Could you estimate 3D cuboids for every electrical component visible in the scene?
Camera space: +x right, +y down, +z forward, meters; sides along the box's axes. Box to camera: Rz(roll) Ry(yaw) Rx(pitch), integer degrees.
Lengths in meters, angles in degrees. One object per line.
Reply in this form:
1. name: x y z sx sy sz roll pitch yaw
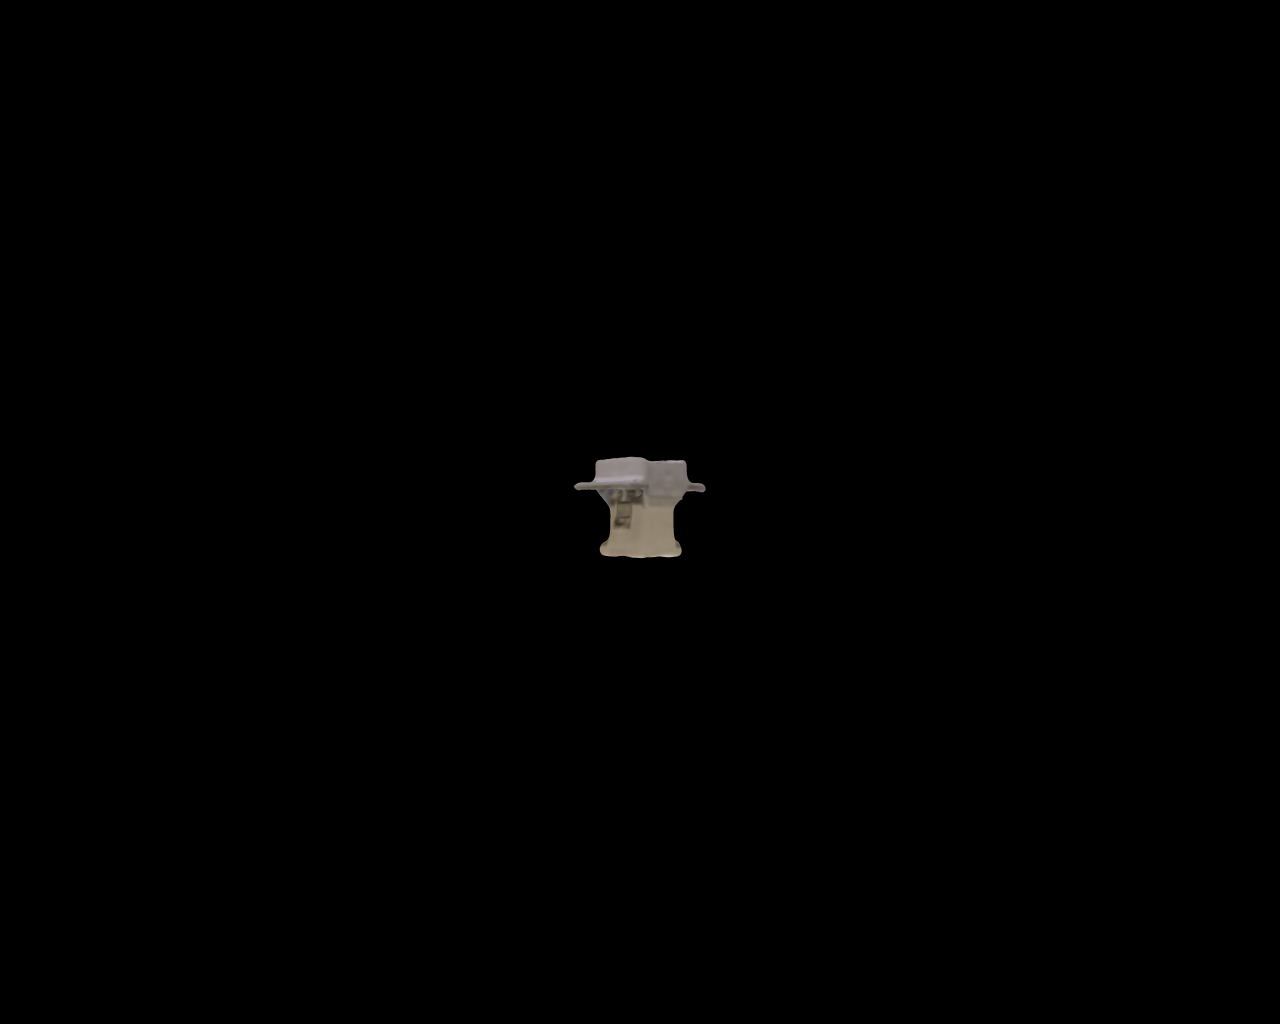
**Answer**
1. electrical component: 0.001 -0.003 0.650 0.042 0.063 0.081 0 0 39
